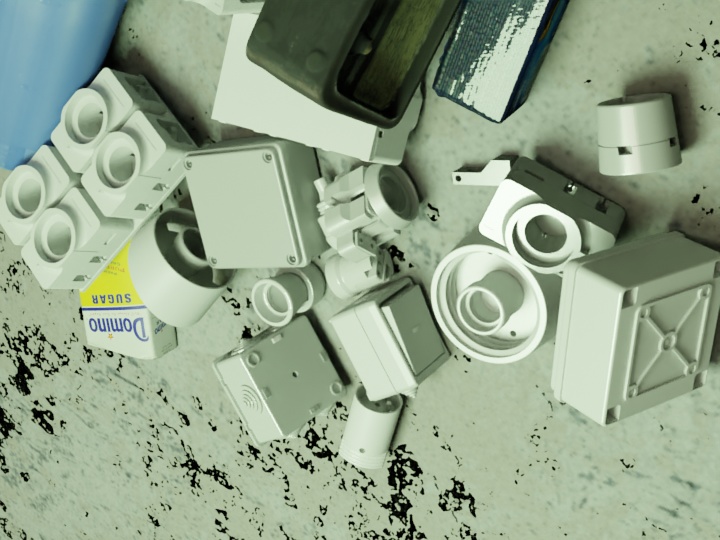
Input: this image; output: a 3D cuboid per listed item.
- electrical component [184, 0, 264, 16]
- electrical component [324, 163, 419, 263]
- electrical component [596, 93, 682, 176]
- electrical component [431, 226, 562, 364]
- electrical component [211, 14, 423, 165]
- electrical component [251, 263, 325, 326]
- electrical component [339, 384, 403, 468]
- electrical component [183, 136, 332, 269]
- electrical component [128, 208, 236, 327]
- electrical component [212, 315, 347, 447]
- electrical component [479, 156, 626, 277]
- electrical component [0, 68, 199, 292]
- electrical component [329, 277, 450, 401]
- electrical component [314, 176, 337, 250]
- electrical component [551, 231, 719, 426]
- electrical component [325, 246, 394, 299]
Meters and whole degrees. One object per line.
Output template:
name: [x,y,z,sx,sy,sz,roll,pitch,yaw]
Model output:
electrical component: [-0.135,-0.283,0.837,0.186,0.060,0.105,39,129,34]
electrical component: [0.010,-0.052,0.868,0.057,0.058,0.078,-26,53,35]
electrical component: [0.189,-0.093,0.734,0.055,0.055,0.047,0,106,35]
electrical component: [0.106,0.021,0.837,0.108,0.060,0.108,14,118,29]
electrical component: [-0.032,-0.143,0.848,0.150,0.062,0.089,18,100,27]
electrical component: [-0.063,0.020,0.955,0.045,0.055,0.045,14,118,29]
electrical component: [0.008,0.146,0.971,0.043,0.043,0.081,28,124,22]
electrical component: [-0.088,-0.059,0.937,0.109,0.056,0.108,-1,110,35]
electrical component: [-0.165,-0.005,0.989,0.064,0.099,0.099,-40,85,33]
electrical component: [-0.070,0.098,0.969,0.048,0.100,0.099,-24,96,51]
electrical component: [0.139,-0.034,0.782,0.089,0.055,0.050,29,124,7]
electrical component: [-0.246,-0.080,0.985,0.186,0.060,0.105,-45,70,20]
electrical component: [0.031,0.063,0.906,0.061,0.062,0.096,-24,96,39]
electrical component: [-0.021,-0.050,0.910,0.035,0.035,0.061,-24,94,39]
electrical component: [0.194,0.039,0.749,0.056,0.109,0.108,33,129,48]
electrical component: [0.000,0.000,0.915,0.046,0.040,0.040,-20,98,34]
